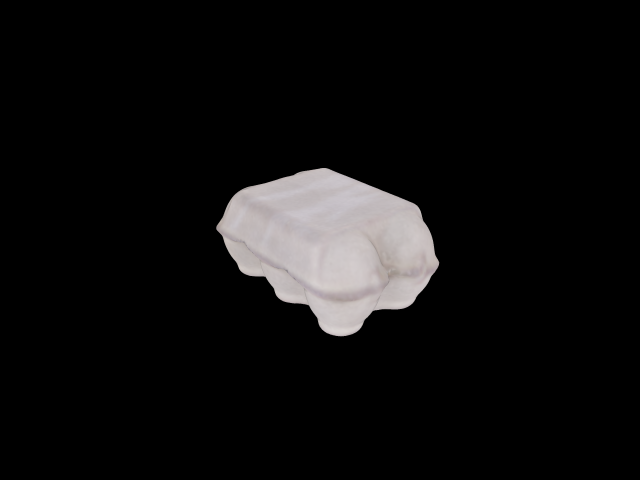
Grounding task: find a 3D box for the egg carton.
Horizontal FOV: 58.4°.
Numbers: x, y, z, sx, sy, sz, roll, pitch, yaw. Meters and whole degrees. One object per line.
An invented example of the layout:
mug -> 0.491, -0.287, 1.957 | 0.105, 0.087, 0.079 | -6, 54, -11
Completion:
egg carton -> 0.004, 0.001, 0.400 | 0.107, 0.069, 0.149 | -21, 33, -36
